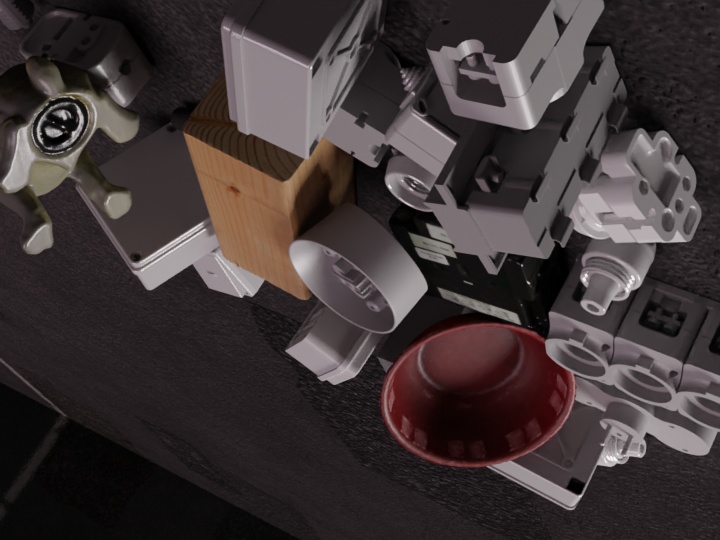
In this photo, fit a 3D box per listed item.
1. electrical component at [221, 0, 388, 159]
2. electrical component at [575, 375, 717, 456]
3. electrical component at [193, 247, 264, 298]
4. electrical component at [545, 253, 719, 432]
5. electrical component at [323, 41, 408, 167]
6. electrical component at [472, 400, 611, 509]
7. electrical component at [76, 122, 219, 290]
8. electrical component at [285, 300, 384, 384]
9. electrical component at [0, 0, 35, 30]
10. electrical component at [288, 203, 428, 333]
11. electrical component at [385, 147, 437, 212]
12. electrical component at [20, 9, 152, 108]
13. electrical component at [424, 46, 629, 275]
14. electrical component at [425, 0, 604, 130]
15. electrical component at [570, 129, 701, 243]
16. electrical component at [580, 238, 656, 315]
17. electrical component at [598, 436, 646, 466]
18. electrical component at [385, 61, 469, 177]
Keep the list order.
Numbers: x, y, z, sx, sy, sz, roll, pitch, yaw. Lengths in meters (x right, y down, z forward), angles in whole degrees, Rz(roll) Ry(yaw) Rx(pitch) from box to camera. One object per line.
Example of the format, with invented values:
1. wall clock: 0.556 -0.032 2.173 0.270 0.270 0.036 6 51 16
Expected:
1. electrical component: -0.028 -0.138 0.617 0.056 0.108 0.108 26 159 7
2. electrical component: 0.224 0.118 0.892 0.138 0.073 0.052 26 158 14
3. electrical component: -0.140 -0.021 1.096 0.062 0.061 0.096 14 153 38
4. electrical component: 0.218 0.059 0.784 0.150 0.061 0.089 22 157 24
5. electrical component: -0.010 -0.120 0.704 0.089 0.055 0.050 32 159 0
6. electrical component: 0.168 0.140 0.967 0.109 0.108 0.056 27 159 12
7. electrical component: -0.175 -0.058 0.953 0.108 0.109 0.056 52 169 21
8. electrical component: -0.009 0.044 0.991 0.057 0.113 0.078 38 159 -7
9. electrical component: -0.296 -0.228 0.871 0.043 0.043 0.081 12 152 41
10. electrical component: 0.000 0.000 0.800 0.099 0.064 0.099 45 170 10
11. electrical component: 0.048 -0.074 0.729 0.066 0.055 0.048 19 156 30
12. electrical component: -0.223 -0.171 0.885 0.095 0.053 0.059 19 156 30
13. electrical component: 0.095 -0.067 0.587 0.063 0.121 0.078 11 151 38
14. electrical component: 0.080 -0.119 0.535 0.050 0.089 0.055 18 155 32
15. electrical component: 0.156 -0.048 0.637 0.057 0.058 0.078 -1 142 50
16. electrical component: 0.168 0.001 0.720 0.043 0.062 0.043 27 159 12
17. electrical component: 0.239 0.165 1.020 0.062 0.048 0.048 1 144 40
18. electrical component: 0.062 -0.091 0.661 0.096 0.061 0.061 34 159 -7
